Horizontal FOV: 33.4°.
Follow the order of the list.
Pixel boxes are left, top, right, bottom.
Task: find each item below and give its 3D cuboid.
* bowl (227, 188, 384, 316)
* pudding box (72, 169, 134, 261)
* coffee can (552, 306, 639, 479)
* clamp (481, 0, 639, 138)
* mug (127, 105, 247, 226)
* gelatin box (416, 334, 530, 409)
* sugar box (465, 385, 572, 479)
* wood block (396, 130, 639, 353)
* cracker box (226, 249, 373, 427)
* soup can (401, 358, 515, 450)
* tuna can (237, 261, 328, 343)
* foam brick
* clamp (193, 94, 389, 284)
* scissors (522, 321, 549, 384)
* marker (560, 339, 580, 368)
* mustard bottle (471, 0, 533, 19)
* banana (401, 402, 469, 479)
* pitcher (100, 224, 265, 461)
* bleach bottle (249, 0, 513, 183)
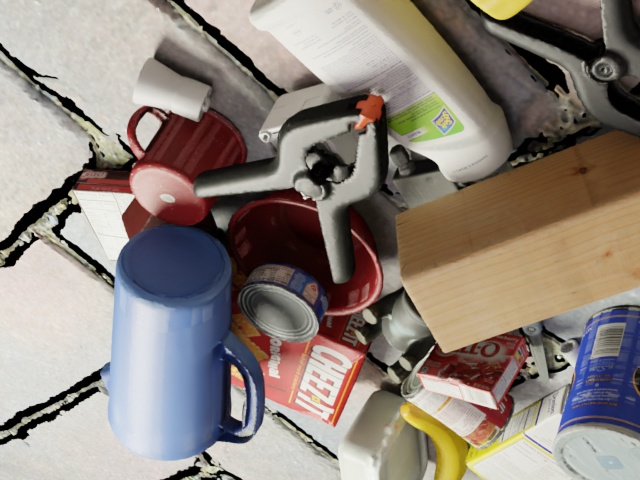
[{"bbox_3d":[-0.007,0.001,1.038,0.162,0.055,0.162,16,141,13],"label":"bowl"},{"bbox_3d":[-0.201,-0.023,1.138,0.090,0.039,0.113,6,136,24],"label":"pudding box"},{"bbox_3d":[0.277,0.146,0.970,0.103,0.140,0.103,16,141,13],"label":"coffee can"},{"bbox_3d":[0.199,-0.133,0.777,0.120,0.039,0.171,-12,121,48],"label":"clamp"},{"bbox_3d":[-0.134,-0.076,1.001,0.093,0.081,0.117,-17,125,42],"label":"mug"},{"bbox_3d":[0.151,0.123,1.060,0.089,0.073,0.030,10,140,40],"label":"gelatin box"},{"bbox_3d":[0.246,0.226,1.160,0.093,0.048,0.176,34,138,-10],"label":"sugar box"},{"bbox_3d":[0.172,0.000,0.843,0.206,0.091,0.090,-21,125,17],"label":"wood block"},{"bbox_3d":[-0.056,0.107,1.175,0.214,0.072,0.164,22,141,5],"label":"cracker box"},{"bbox_3d":[0.145,0.166,1.131,0.102,0.068,0.069,35,142,-10],"label":"soup can"},{"bbox_3d":[-0.036,0.061,1.048,0.086,0.033,0.086,16,141,13],"label":"tuna can"},{"bbox_3d":[-0.150,-0.016,1.072,0.078,0.051,0.053,22,116,-34],"label":"foam brick"},{"bbox_3d":[0.003,-0.046,0.890,0.164,0.036,0.210,36,140,-14],"label":"clamp"},{"bbox_3d":[0.219,0.075,1.025,0.096,0.016,0.201,-10,133,35],"label":"scissors"},{"bbox_3d":[0.279,0.144,1.066,0.020,0.020,0.121,-18,124,43],"label":"marker"},{"bbox_3d":[0.154,-0.228,0.673,0.096,0.058,0.192,51,139,-3],"label":"mustard bottle"},{"bbox_3d":[0.136,0.233,1.214,0.037,0.069,0.198,24,146,37],"label":"banana"},{"bbox_3d":[-0.138,0.106,1.066,0.149,0.145,0.243,-9,138,-17],"label":"pitcher"},{"bbox_3d":[0.065,-0.123,0.848,0.103,0.068,0.250,-21,125,44],"label":"bleach bottle"}]
